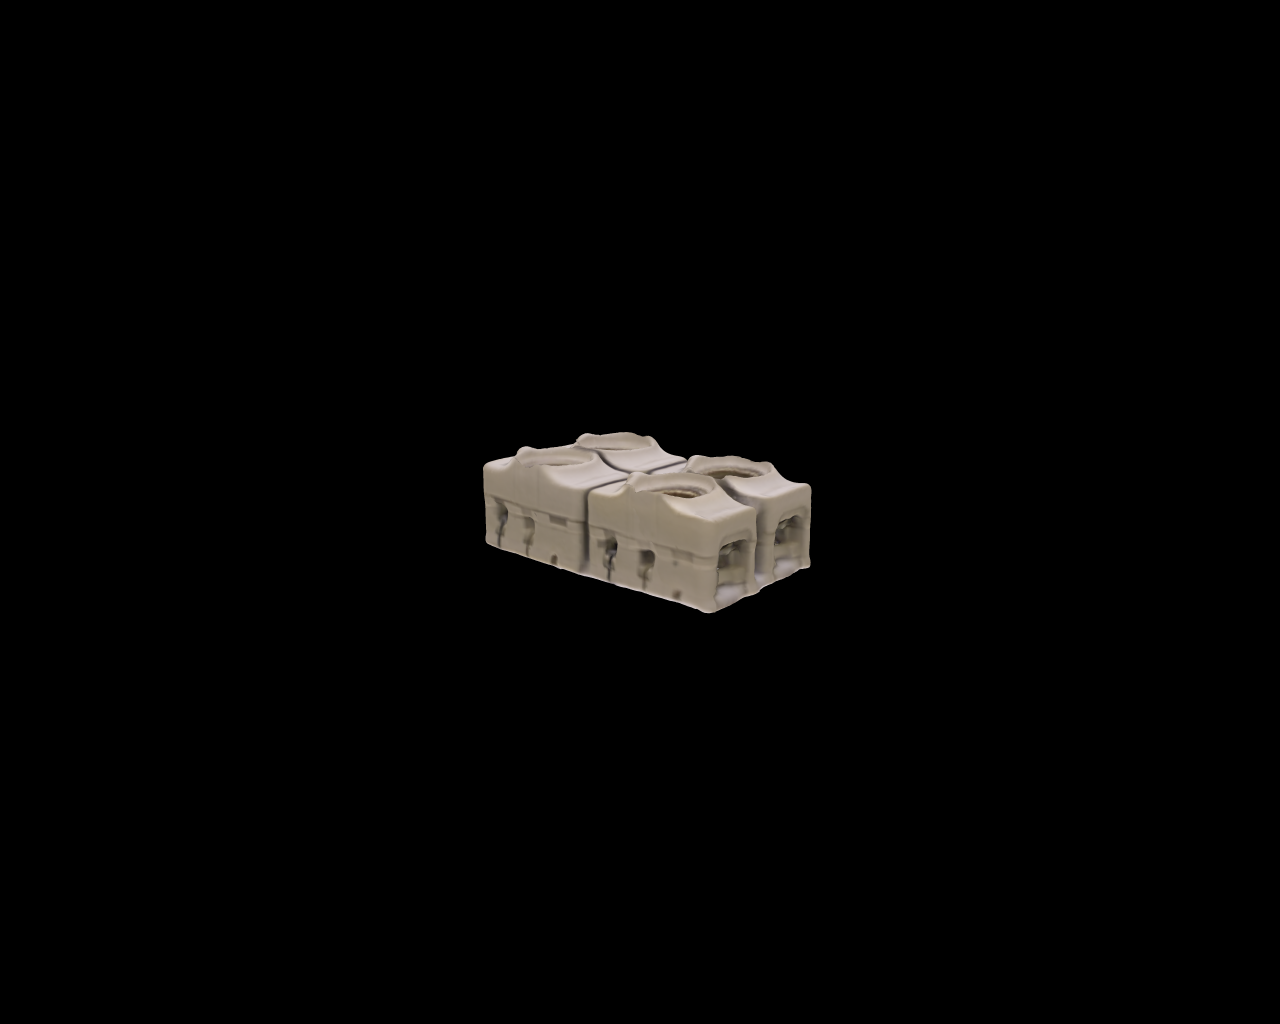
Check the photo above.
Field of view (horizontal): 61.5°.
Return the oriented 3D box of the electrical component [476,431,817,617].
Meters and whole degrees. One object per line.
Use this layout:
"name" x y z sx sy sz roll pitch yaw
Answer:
"electrical component" 0.001 -0.003 0.650 0.186 0.060 0.105 15 22 40
